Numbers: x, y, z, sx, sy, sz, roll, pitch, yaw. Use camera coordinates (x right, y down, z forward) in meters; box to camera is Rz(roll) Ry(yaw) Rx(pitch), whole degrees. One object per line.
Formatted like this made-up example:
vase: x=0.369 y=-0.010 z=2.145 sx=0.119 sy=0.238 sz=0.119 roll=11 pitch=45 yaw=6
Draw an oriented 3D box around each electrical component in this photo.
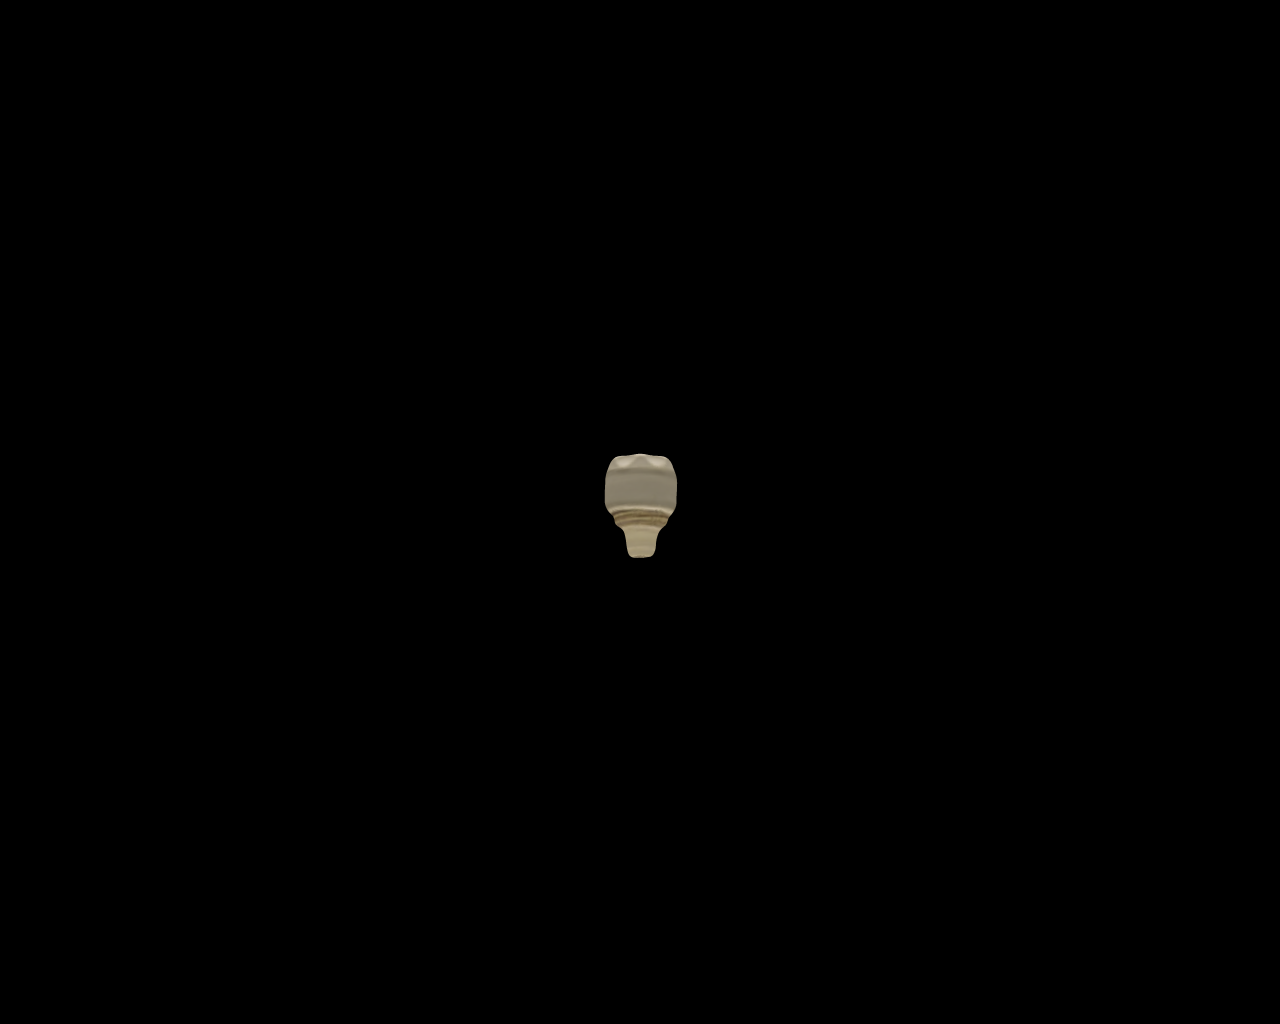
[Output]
electrical component: x=0.001 y=-0.003 z=0.650 sx=0.043 sy=0.062 sz=0.043 roll=0 pitch=-8 yaw=0
